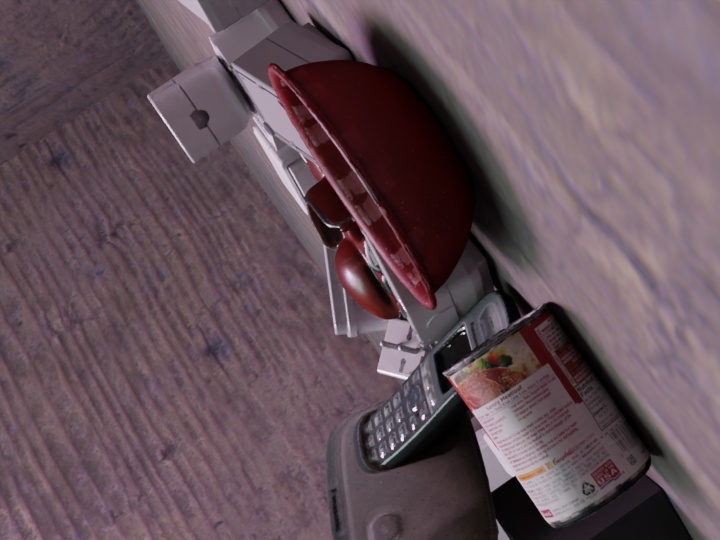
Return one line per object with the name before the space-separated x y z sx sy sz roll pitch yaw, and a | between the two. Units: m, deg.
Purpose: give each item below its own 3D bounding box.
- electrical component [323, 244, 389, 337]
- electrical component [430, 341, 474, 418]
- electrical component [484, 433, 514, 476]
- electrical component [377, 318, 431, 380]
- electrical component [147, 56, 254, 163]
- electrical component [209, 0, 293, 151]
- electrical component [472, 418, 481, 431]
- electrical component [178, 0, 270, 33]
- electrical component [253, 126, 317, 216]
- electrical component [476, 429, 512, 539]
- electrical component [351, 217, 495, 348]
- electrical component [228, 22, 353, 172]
electrical component | 0.000 0.000 0.932 0.078 0.057 0.113 111 151 -85
electrical component | 0.088 0.074 0.764 0.108 0.060 0.108 56 176 6
electrical component | 0.142 0.151 0.833 0.075 0.047 0.083 56 176 -1
electrical component | 0.048 0.065 0.843 0.083 0.047 0.076 10 175 43
electrical component | -0.121 -0.124 0.822 0.053 0.059 0.095 57 176 -19
electrical component | -0.065 -0.148 0.826 0.078 0.057 0.113 55 176 8
electrical component | 0.102 0.121 0.984 0.095 0.059 0.054 56 176 0
electrical component | -0.108 -0.216 0.768 0.096 0.061 0.061 53 175 42
electrical component | -0.038 -0.093 0.921 0.061 0.062 0.096 53 175 35
electrical component | 0.121 0.192 0.920 0.108 0.109 0.056 56 -163 -3
electrical component | 0.041 -0.011 0.693 0.096 0.061 0.061 63 180 29
electrical component | -0.029 -0.114 0.694 0.096 0.061 0.061 39 164 49
